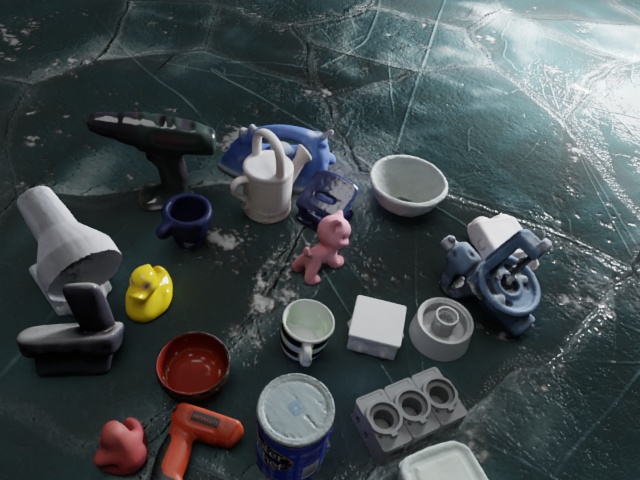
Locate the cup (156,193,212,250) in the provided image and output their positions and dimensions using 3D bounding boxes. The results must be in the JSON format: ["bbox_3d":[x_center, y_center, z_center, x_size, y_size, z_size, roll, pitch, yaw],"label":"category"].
[{"bbox_3d":[-0.254,-0.019,1.067,0.091,0.095,0.118,30,50,20],"label":"cup"}]

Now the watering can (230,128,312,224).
[{"bbox_3d":[-0.098,-0.138,1.134,0.100,0.194,0.173,27,49,17],"label":"watering can"}]

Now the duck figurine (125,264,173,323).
[{"bbox_3d":[-0.295,0.077,0.977,0.077,0.086,0.104,15,47,6],"label":"duck figurine"}]

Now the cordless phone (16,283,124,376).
[{"bbox_3d":[-0.379,0.119,0.857,0.148,0.185,0.094,-4,47,-11],"label":"cordless phone"}]

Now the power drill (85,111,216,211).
[{"bbox_3d":[-0.316,-0.156,1.109,0.230,0.208,0.075,-4,47,-12],"label":"power drill"}]

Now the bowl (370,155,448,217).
[{"bbox_3d":[0.182,-0.103,1.224,0.167,0.075,0.167,4,46,-4],"label":"bowl"}]

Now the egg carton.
[{"bbox_3d":[0.361,0.013,1.143,0.107,0.069,0.150,-7,48,-15],"label":"egg carton"}]

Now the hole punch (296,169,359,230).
[{"bbox_3d":[0.015,-0.075,1.162,0.108,0.091,0.101,28,49,18],"label":"hole punch"}]

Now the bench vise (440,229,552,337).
[{"bbox_3d":[0.299,0.050,0.995,0.207,0.220,0.122,25,49,16],"label":"bench vise"}]

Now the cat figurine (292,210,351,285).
[{"bbox_3d":[0.010,0.004,1.068,0.067,0.118,0.128,37,53,25],"label":"cat figurine"}]

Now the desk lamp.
[{"bbox_3d":[-0.407,0.029,0.918,0.118,0.213,0.202,-31,58,-31],"label":"desk lamp"}]

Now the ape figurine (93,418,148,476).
[{"bbox_3d":[-0.275,0.278,0.785,0.078,0.092,0.076,-30,57,-31],"label":"ape figurine"}]

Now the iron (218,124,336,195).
[{"bbox_3d":[-0.092,-0.191,1.221,0.258,0.141,0.118,7,46,-1],"label":"iron"}]
